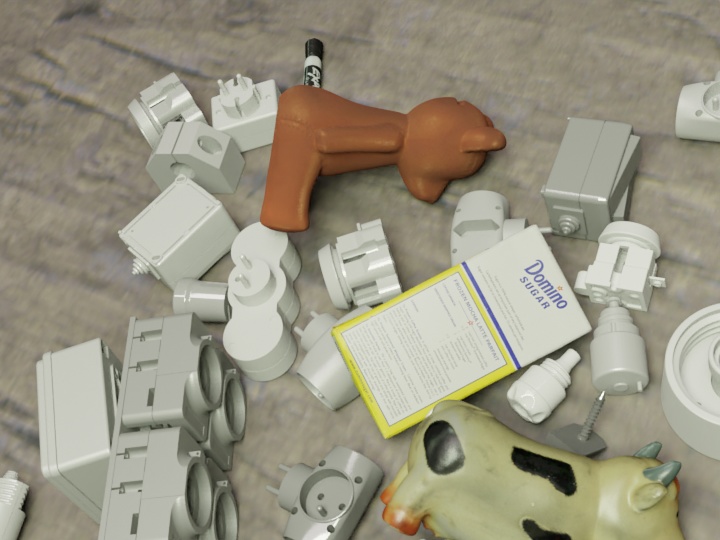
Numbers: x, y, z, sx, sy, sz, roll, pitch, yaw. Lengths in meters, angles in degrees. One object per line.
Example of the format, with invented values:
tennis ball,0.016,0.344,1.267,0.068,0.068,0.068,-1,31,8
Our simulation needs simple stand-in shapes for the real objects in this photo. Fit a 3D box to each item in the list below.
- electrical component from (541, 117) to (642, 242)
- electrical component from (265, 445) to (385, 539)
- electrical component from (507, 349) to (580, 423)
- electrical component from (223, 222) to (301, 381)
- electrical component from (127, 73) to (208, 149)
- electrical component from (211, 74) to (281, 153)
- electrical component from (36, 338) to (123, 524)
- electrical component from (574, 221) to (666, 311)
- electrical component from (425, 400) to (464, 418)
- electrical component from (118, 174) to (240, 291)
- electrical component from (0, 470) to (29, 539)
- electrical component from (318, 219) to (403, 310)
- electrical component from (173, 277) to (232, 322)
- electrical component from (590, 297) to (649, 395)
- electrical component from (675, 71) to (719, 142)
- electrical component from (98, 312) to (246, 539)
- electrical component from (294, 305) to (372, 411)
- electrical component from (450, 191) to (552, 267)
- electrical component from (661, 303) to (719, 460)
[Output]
electrical component,0.189,-0.067,0.869,0.061,0.061,0.096,11,62,25
electrical component,-0.034,0.167,0.796,0.079,0.044,0.077,19,65,28
electrical component,0.140,0.083,0.800,0.061,0.035,0.035,-43,54,-15
electrical component,-0.086,0.016,0.899,0.052,0.073,0.138,-9,55,13
electrical component,-0.192,-0.153,1.062,0.057,0.058,0.078,-32,53,-8
electrical component,-0.111,-0.157,1.024,0.066,0.076,0.047,-15,53,9
electrical component,-0.202,0.128,0.842,0.056,0.108,0.108,-18,53,3
electrical component,0.205,-0.004,0.831,0.066,0.048,0.055,10,68,25
electrical component,0.072,0.125,0.781,0.066,0.055,0.048,-41,54,-11
electrical component,-0.163,-0.025,0.962,0.096,0.061,0.062,-45,55,-13
electrical component,-0.293,0.201,0.864,0.043,0.043,0.081,1,57,20
electrical component,0.000,0.000,0.891,0.057,0.058,0.078,-17,53,4
electrical component,-0.133,0.027,0.930,0.046,0.040,0.040,2,58,14
electrical component,0.191,0.056,0.797,0.040,0.040,0.078,-6,55,15
electrical component,0.308,-0.141,0.888,0.077,0.044,0.079,10,61,25
electrical component,-0.135,0.137,0.812,0.060,0.105,0.186,-8,55,12
electrical component,-0.021,0.061,0.865,0.077,0.043,0.079,-44,55,-13
electrical component,0.116,-0.023,0.874,0.079,0.043,0.077,-3,56,17
electrical component,0.264,0.072,0.747,0.108,0.060,0.108,-9,55,13
